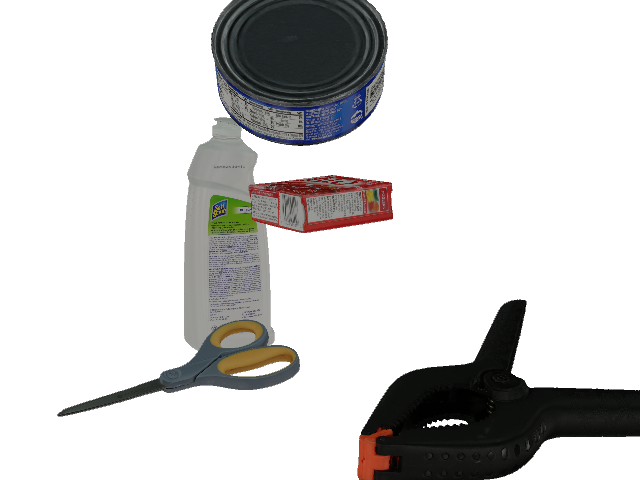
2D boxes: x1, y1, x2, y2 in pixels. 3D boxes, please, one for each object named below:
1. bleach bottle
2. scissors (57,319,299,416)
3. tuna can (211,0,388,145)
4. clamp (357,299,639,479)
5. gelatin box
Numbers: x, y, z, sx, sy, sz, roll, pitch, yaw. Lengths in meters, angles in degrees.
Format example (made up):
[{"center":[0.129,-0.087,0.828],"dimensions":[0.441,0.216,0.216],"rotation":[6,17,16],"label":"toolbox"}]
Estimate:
[{"center":[-0.097,-0.007,1.164],"dimensions":[0.102,0.251,0.068],"rotation":[-5,16,-29],"label":"bleach bottle"},{"center":[-0.119,0.105,0.901],"dimensions":[0.201,0.016,0.096],"rotation":[-6,31,-10],"label":"scissors"},{"center":[-0.010,-0.089,0.529],"dimensions":[0.086,0.086,0.034],"rotation":[0,-35,0],"label":"tuna can"},{"center":[0.103,0.091,0.634],"dimensions":[0.209,0.036,0.165],"rotation":[-12,26,-27],"label":"clamp"},{"center":[-0.001,-0.029,0.771],"dimensions":[0.073,0.030,0.089],"rotation":[-8,11,-27],"label":"gelatin box"}]
